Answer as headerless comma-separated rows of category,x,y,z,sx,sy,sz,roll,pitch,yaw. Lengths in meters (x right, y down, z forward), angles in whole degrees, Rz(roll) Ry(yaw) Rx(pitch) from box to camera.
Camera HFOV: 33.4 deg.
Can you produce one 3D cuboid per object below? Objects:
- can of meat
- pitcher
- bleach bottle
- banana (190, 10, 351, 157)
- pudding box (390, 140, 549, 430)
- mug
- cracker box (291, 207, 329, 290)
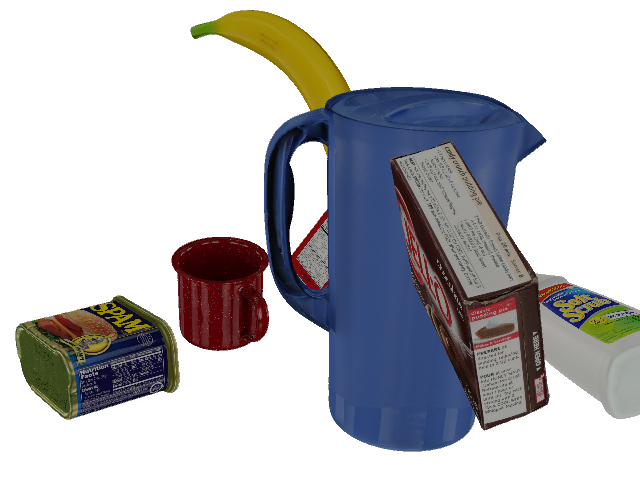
can of meat,-0.166,0.085,0.784,0.083,0.057,0.102,-14,21,-34
pitcher,0.054,0.019,0.745,0.149,0.243,0.144,17,24,36
bleach bottle,0.236,0.083,1.012,0.102,0.068,0.251,-14,20,-20
banana,-0.020,-0.134,0.887,0.198,0.069,0.037,44,3,20
pudding box,0.071,0.020,0.519,0.039,0.090,0.113,-20,41,-4
mug,-0.089,0.057,1.028,0.093,0.081,0.117,-22,36,-38
cracker box,0.070,-0.030,1.247,0.163,0.072,0.214,-22,-24,-49
